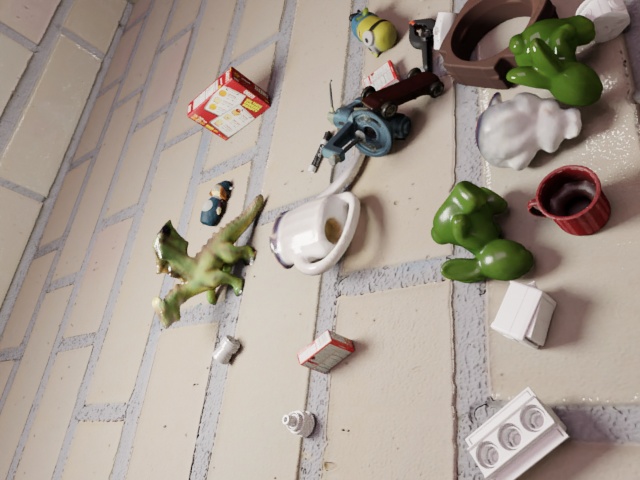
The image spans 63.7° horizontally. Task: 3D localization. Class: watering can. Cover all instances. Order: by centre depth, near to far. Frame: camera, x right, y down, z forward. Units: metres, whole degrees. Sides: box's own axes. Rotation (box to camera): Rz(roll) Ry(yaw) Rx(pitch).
[{"bbox_3d":[0.004,-0.059,1.178,0.222,0.102,0.356,-17,42,36],"label":"watering can"}]

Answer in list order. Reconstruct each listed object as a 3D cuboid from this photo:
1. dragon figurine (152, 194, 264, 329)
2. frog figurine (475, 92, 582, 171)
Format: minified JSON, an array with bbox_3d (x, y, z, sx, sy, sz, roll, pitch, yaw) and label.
[{"bbox_3d":[-0.302,0.030,1.314,0.122,0.240,0.415,-1,67,50],"label":"dragon figurine"},{"bbox_3d":[0.359,-0.186,0.895,0.160,0.123,0.135,21,115,40],"label":"frog figurine"}]
